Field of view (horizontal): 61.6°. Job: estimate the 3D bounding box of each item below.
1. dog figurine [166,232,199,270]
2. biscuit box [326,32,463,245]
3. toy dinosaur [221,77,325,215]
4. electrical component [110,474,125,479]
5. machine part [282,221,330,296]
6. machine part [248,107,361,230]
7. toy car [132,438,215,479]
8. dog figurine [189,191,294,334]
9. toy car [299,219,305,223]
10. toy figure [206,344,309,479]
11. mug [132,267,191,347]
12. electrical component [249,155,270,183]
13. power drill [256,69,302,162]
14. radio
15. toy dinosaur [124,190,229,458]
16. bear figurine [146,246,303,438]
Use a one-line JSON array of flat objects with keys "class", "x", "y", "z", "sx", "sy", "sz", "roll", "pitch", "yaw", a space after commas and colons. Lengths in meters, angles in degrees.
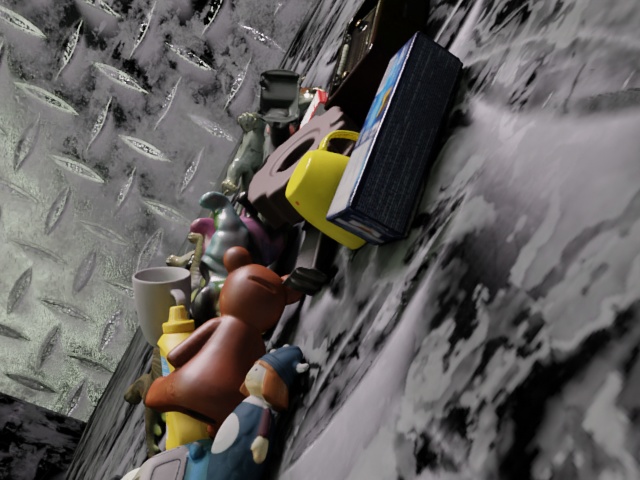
[{"class": "dog figurine", "x": -0.206, "y": 0.036, "z": 1.097, "sx": 0.191, "sy": 0.121, "sz": 0.172, "roll": -9, "pitch": 39, "yaw": 55}, {"class": "biscuit box", "x": 0.075, "y": -0.098, "z": 0.518, "sx": 0.059, "sy": 0.063, "sz": 0.202, "roll": -23, "pitch": 42, "yaw": 66}, {"class": "toy dinosaur", "x": -0.137, "y": -0.216, "z": 1.262, "sx": 0.404, "sy": 0.131, "sz": 0.192, "roll": -55, "pitch": 5, "yaw": 38}, {"class": "electrical component", "x": -0.285, "y": 0.399, "z": 0.737, "sx": 0.058, "sy": 0.115, "sz": 0.134, "roll": -42, "pitch": 28, "yaw": 47}, {"class": "machine part", "x": -0.001, "y": -0.002, "z": 0.643, "sx": 0.084, "sy": 0.039, "sz": 0.139, "roll": -32, "pitch": 33, "yaw": 51}, {"class": "machine part", "x": -0.018, "y": -0.095, "z": 0.683, "sx": 0.179, "sy": 0.056, "sz": 0.179, "roll": -37, "pitch": 23, "yaw": 19}, {"class": "toy car", "x": -0.149, "y": 0.273, "z": 0.547, "sx": 0.109, "sy": 0.103, "sz": 0.162, "roll": -53, "pitch": 17, "yaw": 33}, {"class": "dog figurine", "x": -0.105, "y": 0.045, "z": 0.784, "sx": 0.108, "sy": 0.191, "sz": 0.219, "roll": -45, "pitch": 57, "yaw": 48}, {"class": "toy car", "x": -0.011, "y": -0.113, "z": 0.821, "sx": 0.089, "sy": 0.053, "sz": 0.202, "roll": -41, "pitch": 26, "yaw": 45}, {"class": "toy figure", "x": -0.059, "y": 0.169, "z": 0.524, "sx": 0.064, "sy": 0.057, "sz": 0.154, "roll": 6, "pitch": 62, "yaw": 31}, {"class": "mug", "x": -0.219, "y": 0.102, "z": 0.778, "sx": 0.110, "sy": 0.081, "sz": 0.107, "roll": 16, "pitch": 111, "yaw": 43}, {"class": "electrical component", "x": -0.058, "y": -0.126, "z": 0.910, "sx": 0.075, "sy": 0.048, "sz": 0.119, "roll": -45, "pitch": 1, "yaw": 45}, {"class": "power drill", "x": -0.077, "y": -0.223, "z": 0.999, "sx": 0.207, "sy": 0.086, "sz": 0.232, "roll": 115, "pitch": 159, "yaw": -68}, {"class": "radio", "x": 0.079, "y": -0.269, "z": 0.748, "sx": 0.131, "sy": 0.073, "sz": 0.230, "roll": -43, "pitch": 25, "yaw": 48}, {"class": "toy dinosaur", "x": -0.227, "y": 0.149, "z": 0.902, "sx": 0.199, "sy": 0.105, "sz": 0.471, "roll": -6, "pitch": 74, "yaw": 50}, {"class": "bear figurine", "x": -0.108, "y": 0.118, "z": 0.637, "sx": 0.132, "sy": 0.120, "sz": 0.196, "roll": -45, "pitch": 22, "yaw": 54}]
